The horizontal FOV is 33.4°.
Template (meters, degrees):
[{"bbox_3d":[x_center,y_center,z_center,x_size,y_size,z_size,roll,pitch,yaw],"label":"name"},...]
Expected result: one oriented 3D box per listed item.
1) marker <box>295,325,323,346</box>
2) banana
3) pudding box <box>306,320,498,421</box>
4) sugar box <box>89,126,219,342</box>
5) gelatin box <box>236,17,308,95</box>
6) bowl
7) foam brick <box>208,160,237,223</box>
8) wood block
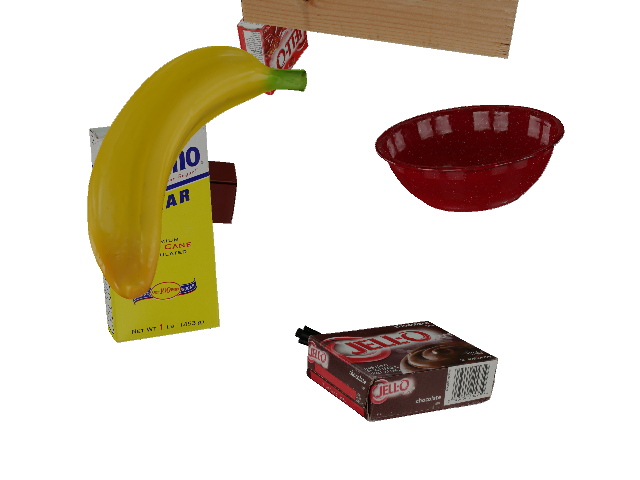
[{"bbox_3d":[0.031,0.116,1.085,0.121,0.020,0.020,22,2,6],"label":"marker"},{"bbox_3d":[-0.074,-0.050,0.541,0.070,0.037,0.197,17,46,15],"label":"banana"},{"bbox_3d":[0.059,0.094,0.789,0.113,0.039,0.090,-2,16,-30],"label":"pudding box"},{"bbox_3d":[-0.138,-0.009,0.894,0.093,0.176,0.048,-8,17,-19],"label":"sugar box"},{"bbox_3d":[-0.043,-0.193,1.011,0.030,0.073,0.089,13,46,20],"label":"gelatin box"},{"bbox_3d":[0.131,-0.067,0.926,0.162,0.055,0.162,-8,24,3],"label":"bowl"},{"bbox_3d":[-0.132,-0.054,1.165,0.078,0.051,0.053,3,28,-7],"label":"foam brick"},{"bbox_3d":[0.049,-0.211,0.803,0.206,0.090,0.091,10,-32,7],"label":"wood block"}]
